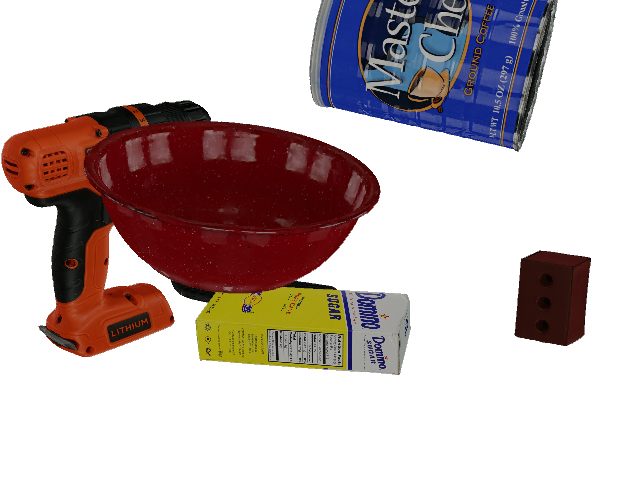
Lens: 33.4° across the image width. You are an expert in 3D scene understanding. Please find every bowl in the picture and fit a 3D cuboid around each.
[{"bbox_3d":[-0.050,-0.015,0.592,0.162,0.055,0.162,6,24,-3],"label":"bowl"}]

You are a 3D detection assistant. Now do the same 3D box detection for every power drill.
[{"bbox_3d":[-0.161,-0.014,0.853,0.184,0.188,0.057,-19,27,-41],"label":"power drill"}]

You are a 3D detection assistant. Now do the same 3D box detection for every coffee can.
[{"bbox_3d":[0.075,-0.124,0.706,0.140,0.103,0.102,15,3,12],"label":"coffee can"}]

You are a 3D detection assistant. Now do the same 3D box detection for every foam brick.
[{"bbox_3d":[0.217,0.053,0.996,0.053,0.078,0.051,9,15,31],"label":"foam brick"}]

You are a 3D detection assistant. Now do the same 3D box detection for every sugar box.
[{"bbox_3d":[-0.012,0.075,0.935,0.176,0.048,0.093,0,19,10],"label":"sugar box"}]

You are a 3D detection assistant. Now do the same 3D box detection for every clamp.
[{"bbox_3d":[-0.104,0.056,1.196,0.210,0.036,0.164,19,23,29],"label":"clamp"}]
